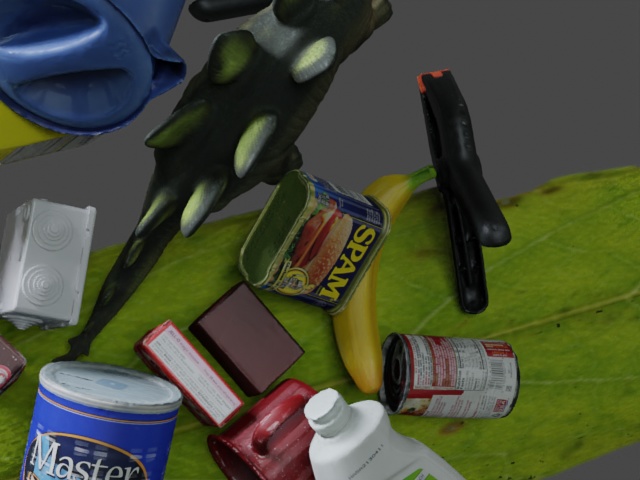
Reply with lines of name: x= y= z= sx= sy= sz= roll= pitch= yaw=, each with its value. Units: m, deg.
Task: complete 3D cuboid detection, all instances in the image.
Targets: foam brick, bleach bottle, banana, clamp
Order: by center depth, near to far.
bleach bottle: x=0.073 y=0.201 z=0.821 sx=0.102 sy=0.068 sz=0.250 roll=-46 pitch=118 yaw=-18
foam brick: x=-0.059 y=0.080 z=0.858 sx=0.051 sy=0.053 sz=0.078 roll=-42 pitch=94 yaw=-18
banana: x=0.041 y=0.027 z=0.892 sx=0.037 sy=0.070 sz=0.198 roll=21 pitch=81 yaw=-45
clamp: x=0.118 y=-0.047 z=0.909 sx=0.036 sy=0.164 sz=0.210 roll=-10 pitch=60 yaw=-4
clamp: x=-0.031 y=-0.216 z=0.922 sx=0.171 sy=0.039 sz=0.120 roll=23 pitch=75 yaw=-11

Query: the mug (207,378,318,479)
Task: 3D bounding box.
mug: x=-0.028 y=0.156 z=0.825 sx=0.081 sy=0.117 sz=0.093 roll=-39 pitch=62 yaw=-24

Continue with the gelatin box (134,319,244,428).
gelatin box: x=-0.104 y=0.105 z=0.829 sx=0.030 sy=0.073 sz=0.089 roll=-43 pitch=94 yaw=-17

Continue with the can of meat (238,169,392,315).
can of meat: x=-0.006 y=0.001 z=0.855 sx=0.083 sy=0.057 sz=0.102 roll=20 pitch=108 yaw=-35

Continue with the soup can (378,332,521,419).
soup can: x=0.107 y=0.114 z=0.892 sx=0.102 sy=0.069 sz=0.068 roll=5 pitch=79 yaw=-16

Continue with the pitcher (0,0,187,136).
pitcher: x=-0.167 y=-0.204 z=0.796 sx=0.149 sy=0.145 sz=0.242 roll=47 pitch=36 yaw=-30

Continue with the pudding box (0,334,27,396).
pudding box: x=-0.267 y=0.067 z=0.780 sx=0.113 sy=0.090 sz=0.039 roll=45 pitch=70 yaw=-4

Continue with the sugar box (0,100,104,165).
sugar box: x=-0.237 y=-0.105 z=0.791 sx=0.175 sy=0.048 sz=0.093 roll=-29 pitch=90 yaw=-56

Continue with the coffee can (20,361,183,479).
coffee can: x=-0.163 y=0.169 z=0.767 sx=0.102 sy=0.103 sz=0.140 roll=12 pitch=95 yaw=-14
